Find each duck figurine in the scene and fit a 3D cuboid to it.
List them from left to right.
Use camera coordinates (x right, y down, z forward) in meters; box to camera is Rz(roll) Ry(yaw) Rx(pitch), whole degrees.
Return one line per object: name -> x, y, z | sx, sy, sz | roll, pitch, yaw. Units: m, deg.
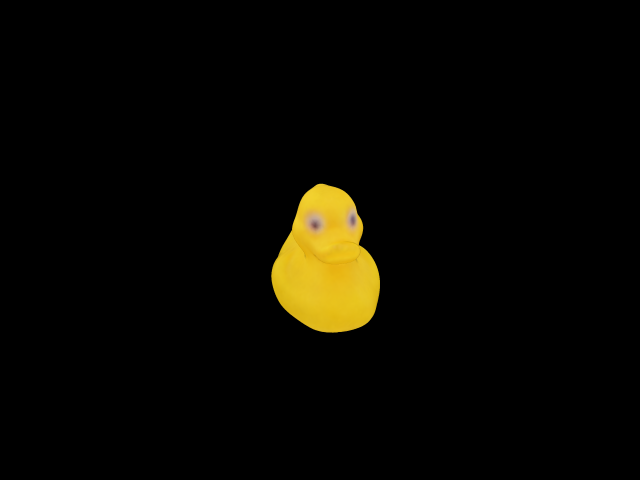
duck figurine -> 0.004, 0.001, 0.400 | 0.077, 0.086, 0.104 | -7, 31, -12
